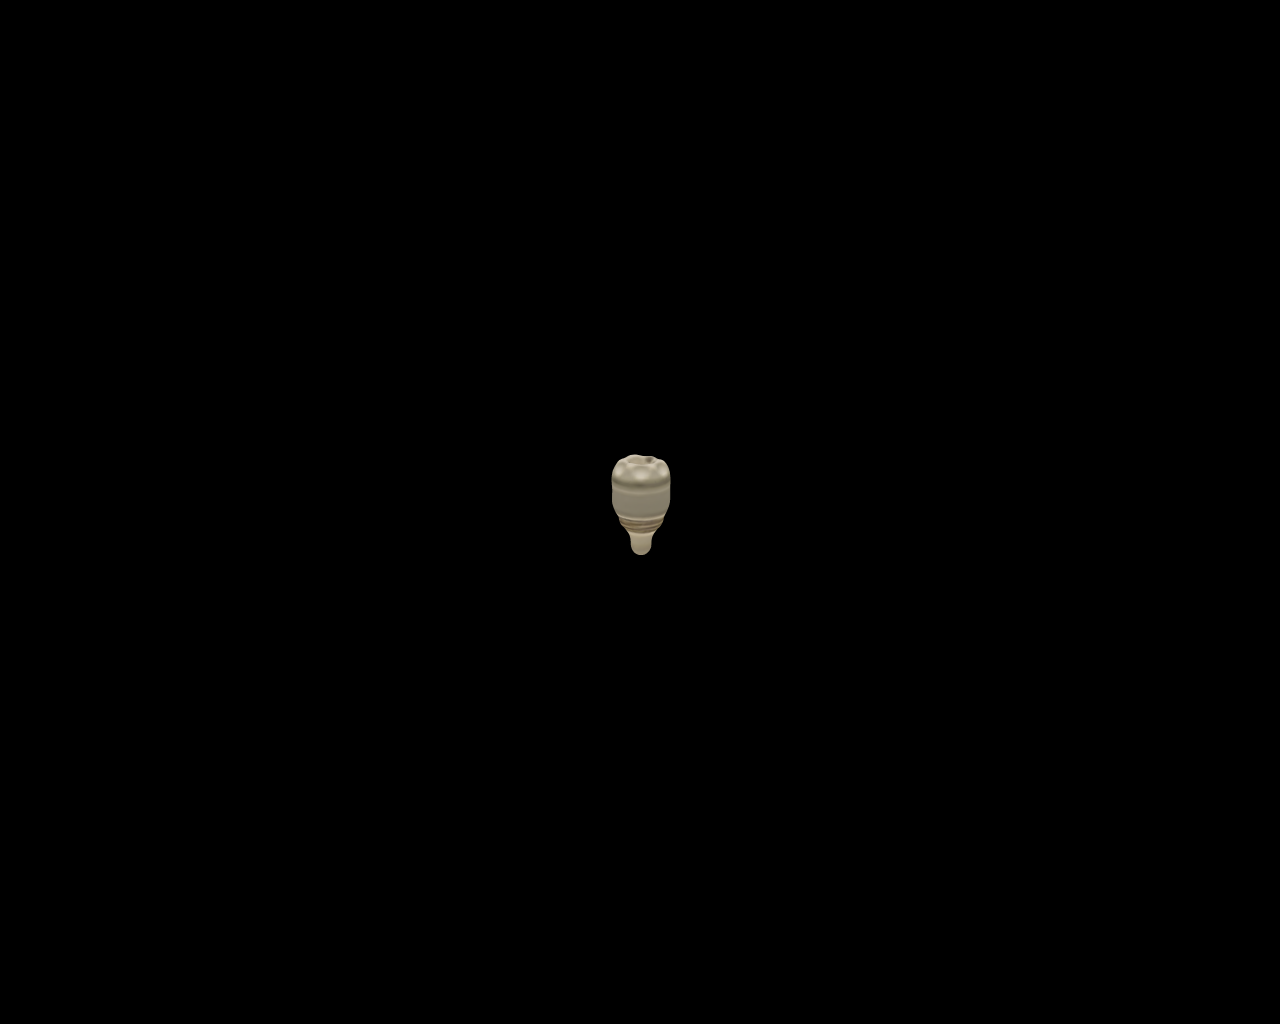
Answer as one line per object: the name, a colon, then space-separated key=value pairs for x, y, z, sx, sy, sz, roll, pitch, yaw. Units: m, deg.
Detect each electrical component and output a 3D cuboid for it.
electrical component: x=0.001 y=-0.003 z=0.650 sx=0.035 sy=0.061 sz=0.035 roll=0 pitch=19 yaw=0
